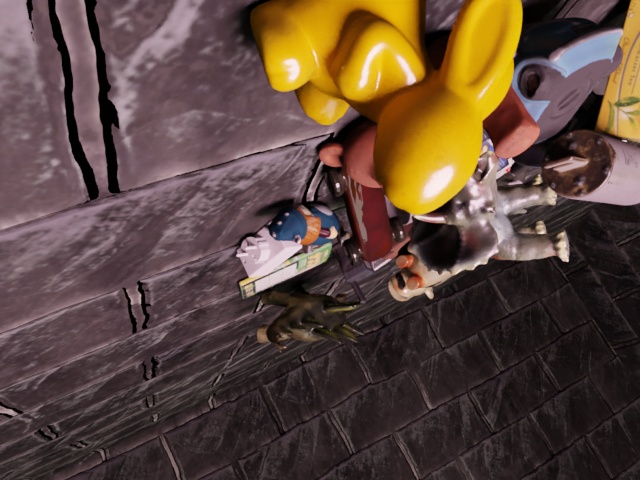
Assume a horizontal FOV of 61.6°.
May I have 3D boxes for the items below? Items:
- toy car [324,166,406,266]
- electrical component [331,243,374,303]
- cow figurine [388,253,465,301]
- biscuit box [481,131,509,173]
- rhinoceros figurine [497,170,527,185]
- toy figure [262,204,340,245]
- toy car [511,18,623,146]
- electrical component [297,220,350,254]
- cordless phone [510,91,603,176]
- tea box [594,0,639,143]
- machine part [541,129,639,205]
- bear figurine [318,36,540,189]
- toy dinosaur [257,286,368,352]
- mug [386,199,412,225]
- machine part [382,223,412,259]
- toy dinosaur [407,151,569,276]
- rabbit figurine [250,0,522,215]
[{"bbox_3d":[0.060,-0.046,0.707,0.089,0.053,0.201,-26,136,-6],"label":"toy car"},{"bbox_3d":[0.071,0.057,1.022,0.048,0.119,0.074,-31,162,12],"label":"electrical component"},{"bbox_3d":[0.199,0.048,0.967,0.127,0.085,0.195,-1,149,-47],"label":"cow figurine"},{"bbox_3d":[0.218,-0.130,0.764,0.059,0.063,0.202,-33,164,22],"label":"biscuit box"},{"bbox_3d":[0.342,-0.102,1.069,0.112,0.073,0.190,-12,159,-28],"label":"rhinoceros figurine"},{"bbox_3d":[-0.021,-0.021,0.718,0.064,0.057,0.154,-8,176,23],"label":"toy figure"},{"bbox_3d":[0.225,-0.170,0.563,0.109,0.103,0.161,-22,155,-17],"label":"toy car"},{"bbox_3d":[-0.001,-0.002,0.841,0.102,0.045,0.078,-9,155,-50],"label":"electrical component"},{"bbox_3d":[0.314,-0.131,0.771,0.146,0.089,0.184,-44,175,-28],"label":"cordless phone"},{"bbox_3d":[0.394,-0.197,0.620,0.098,0.169,0.068,16,-168,34],"label":"tea box"},{"bbox_3d":[0.333,-0.081,0.626,0.243,0.079,0.079,1,149,-43],"label":"machine part"},{"bbox_3d":[0.093,-0.101,0.539,0.120,0.132,0.196,21,133,-31],"label":"bear figurine"},{"bbox_3d":[-0.020,0.149,1.041,0.199,0.105,0.471,0,-175,23],"label":"toy dinosaur"},{"bbox_3d":[0.141,-0.079,0.784,0.107,0.080,0.110,-27,-170,-16],"label":"mug"},{"bbox_3d":[0.192,-0.051,0.939,0.201,0.087,0.201,-34,163,29],"label":"machine part"},{"bbox_3d":[0.225,-0.021,0.752,0.192,0.131,0.404,-5,176,14],"label":"toy dinosaur"},{"bbox_3d":[0.058,-0.103,0.372,0.162,0.173,0.121,-25,161,6],"label":"rabbit figurine"}]
